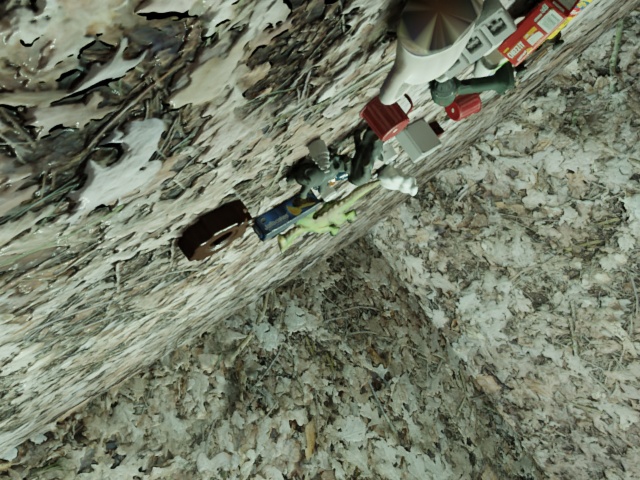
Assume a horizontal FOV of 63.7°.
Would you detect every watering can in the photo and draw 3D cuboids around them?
[{"bbox_3d":[0.220,-0.373,0.866,0.348,0.104,0.223,-48,175,0],"label":"watering can"}]

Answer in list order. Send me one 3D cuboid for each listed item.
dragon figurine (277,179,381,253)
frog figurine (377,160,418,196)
[{"bbox_3d":[0.005,-0.088,1.741,0.404,0.123,0.244,-41,163,28],"label":"dragon figurine"},{"bbox_3d":[0.297,-0.223,1.972,0.123,0.160,0.136,-33,172,-5],"label":"frog figurine"}]
